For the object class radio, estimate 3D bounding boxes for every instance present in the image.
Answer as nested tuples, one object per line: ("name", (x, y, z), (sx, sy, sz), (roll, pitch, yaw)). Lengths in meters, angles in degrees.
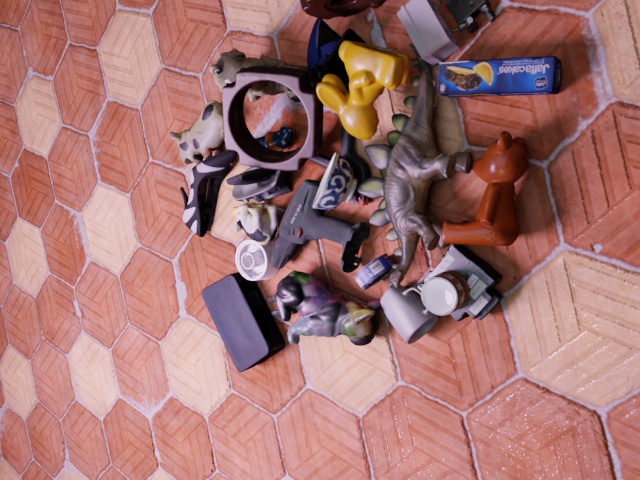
("radio", (-0.190, 0.196, 1.332), (0.131, 0.073, 0.229), (-34, 79, 30))

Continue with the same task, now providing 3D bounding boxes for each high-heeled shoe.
("high-heeled shoe", (-0.269, -0.113, 1.344), (0.249, 0.086, 0.145), (-31, 83, 36))

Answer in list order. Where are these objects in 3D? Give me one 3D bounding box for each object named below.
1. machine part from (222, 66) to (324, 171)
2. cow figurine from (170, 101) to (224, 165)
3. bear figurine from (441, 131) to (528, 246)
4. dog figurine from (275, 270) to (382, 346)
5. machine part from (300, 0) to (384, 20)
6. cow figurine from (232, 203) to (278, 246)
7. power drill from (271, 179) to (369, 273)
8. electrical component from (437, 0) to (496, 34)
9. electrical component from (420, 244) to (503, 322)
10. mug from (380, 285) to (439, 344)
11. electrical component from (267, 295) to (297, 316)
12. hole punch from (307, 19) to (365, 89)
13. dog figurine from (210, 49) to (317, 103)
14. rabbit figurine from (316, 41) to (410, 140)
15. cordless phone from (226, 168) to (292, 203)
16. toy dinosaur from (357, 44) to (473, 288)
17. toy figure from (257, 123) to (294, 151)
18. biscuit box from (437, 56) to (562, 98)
("machine part", (-0.096, -0.253, 1.119), (0.202, 0.087, 0.200), (8, 118, 13))
("cow figurine", (-0.293, -0.262, 1.337), (0.127, 0.085, 0.195), (51, 122, 11))
("bear figurine", (0.296, -0.087, 0.950), (0.132, 0.120, 0.195), (2, 95, 37))
("dog figurine", (0.029, 0.141, 1.159), (0.219, 0.108, 0.191), (-16, 93, 30))
("machine part", (0.046, -0.482, 1.037), (0.179, 0.179, 0.056), (-9, 93, 34))
("cow figurine", (-0.154, -0.039, 1.266), (0.167, 0.068, 0.098), (11, 109, 60))
("power drill", (-0.002, -0.004, 1.186), (0.208, 0.086, 0.231), (29, 108, 35))
("electrical component", (0.261, -0.422, 0.975), (0.078, 0.045, 0.102), (-31, 79, 34))
("electrical component", (0.275, 0.086, 1.020), (0.134, 0.058, 0.115), (46, 120, 20))
("mug", (0.175, 0.135, 1.073), (0.107, 0.081, 0.109), (47, 140, 28))
("electrical component", (-0.083, 0.150, 1.284), (0.094, 0.021, 0.063), (-22, 83, 34))
("hole punch", (0.025, -0.372, 1.089), (0.092, 0.142, 0.115), (38, 103, 24))
("dog figurine", (-0.120, -0.355, 1.165), (0.191, 0.172, 0.121), (14, 114, 39))
("rabbit figurine", (0.076, -0.273, 1.003), (0.162, 0.122, 0.173), (11, 120, 4))
("cordless phone", (-0.164, -0.128, 1.207), (0.147, 0.184, 0.088), (-14, 93, 34))
("toy dinosaur", (0.178, -0.140, 1.031), (0.199, 0.105, 0.471), (15, 93, 35))
("toy figure", (-0.120, -0.220, 1.243), (0.155, 0.058, 0.064), (-16, 88, 31))
("biscuit box", (0.313, -0.285, 0.947), (0.203, 0.063, 0.059), (7, 101, 33))
